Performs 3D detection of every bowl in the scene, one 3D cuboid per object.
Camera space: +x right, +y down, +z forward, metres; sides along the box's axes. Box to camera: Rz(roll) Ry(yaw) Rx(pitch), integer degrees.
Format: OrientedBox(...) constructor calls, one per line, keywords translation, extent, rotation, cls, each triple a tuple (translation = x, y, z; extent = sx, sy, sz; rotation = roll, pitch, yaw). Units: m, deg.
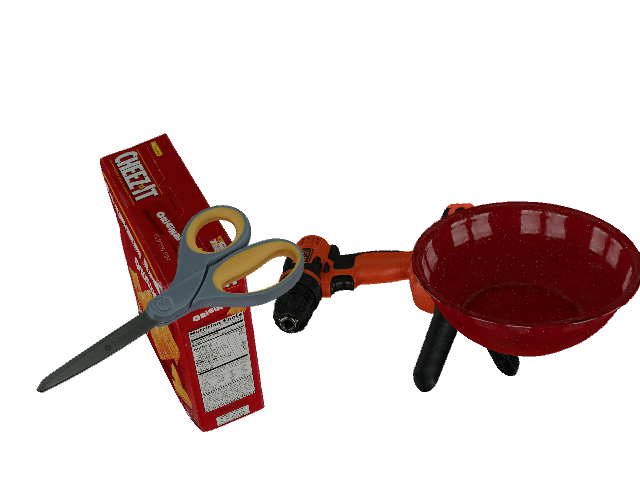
OrientedBox(translation=(0.146, 0.034, 0.768), extent=(0.162, 0.055, 0.162), rotation=(-2, 32, 1), cls="bowl")

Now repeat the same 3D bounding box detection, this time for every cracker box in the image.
OrientedBox(translation=(-0.120, 0.042, 0.933), extent=(0.072, 0.214, 0.164), rotation=(-23, 51, -16), cls="cracker box")

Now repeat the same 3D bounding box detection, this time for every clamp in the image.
OrientedBox(translation=(0.123, 0.055, 0.967), extent=(0.120, 0.171, 0.039), rotation=(-16, 6, -40), cls="clamp")

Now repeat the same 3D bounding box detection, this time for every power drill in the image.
OrientedBox(translation=(0.045, 0.048, 1.215), extent=(0.188, 0.057, 0.184), rotation=(0, 29, 9), cls="power drill")

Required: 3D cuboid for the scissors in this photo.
OrientedBox(translation=(-0.107, 0.030, 0.712), extent=(0.201, 0.096, 0.016), rotation=(-19, -37, -24), cls="scissors")
